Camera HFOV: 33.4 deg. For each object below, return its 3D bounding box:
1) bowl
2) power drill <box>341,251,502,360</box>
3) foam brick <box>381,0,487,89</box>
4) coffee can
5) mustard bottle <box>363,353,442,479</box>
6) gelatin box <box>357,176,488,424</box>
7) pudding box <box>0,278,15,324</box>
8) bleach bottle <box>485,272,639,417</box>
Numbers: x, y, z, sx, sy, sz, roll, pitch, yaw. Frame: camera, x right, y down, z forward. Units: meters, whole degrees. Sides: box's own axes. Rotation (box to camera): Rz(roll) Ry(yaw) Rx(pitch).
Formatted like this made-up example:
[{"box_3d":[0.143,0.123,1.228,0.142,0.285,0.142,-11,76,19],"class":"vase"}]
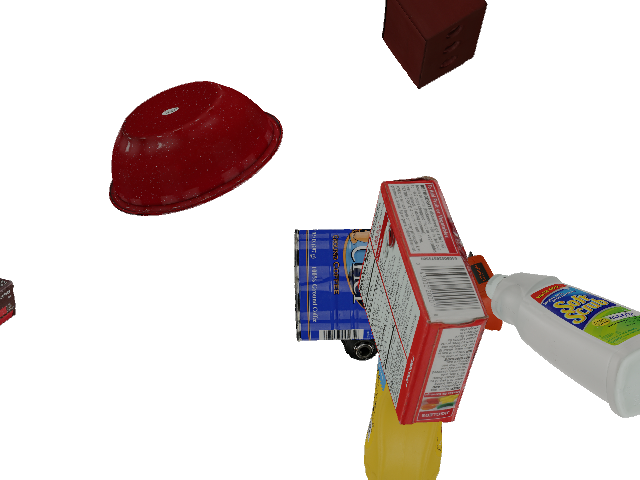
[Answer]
[{"box_3d":[-0.116,-0.089,0.908,0.162,0.055,0.162,-16,32,10],"class":"bowl"},{"box_3d":[0.104,0.070,1.186,0.187,0.057,0.184,-3,28,-5],"class":"power drill"},{"box_3d":[0.080,-0.156,0.762,0.053,0.051,0.078,-30,-16,-8],"class":"foam brick"},{"box_3d":[0.048,0.039,0.966,0.140,0.103,0.103,-1,0,1],"class":"coffee can"},{"box_3d":[0.066,0.085,0.757,0.058,0.192,0.096,7,30,7],"class":"mustard bottle"},{"box_3d":[0.045,0.027,0.486,0.030,0.089,0.073,-3,-44,-12],"class":"gelatin box"},{"box_3d":[-0.331,0.057,0.905,0.114,0.039,0.089,9,26,20],"class":"pudding box"},{"box_3d":[0.242,0.085,1.046,0.102,0.068,0.251,-15,23,-25],"class":"bleach bottle"}]
